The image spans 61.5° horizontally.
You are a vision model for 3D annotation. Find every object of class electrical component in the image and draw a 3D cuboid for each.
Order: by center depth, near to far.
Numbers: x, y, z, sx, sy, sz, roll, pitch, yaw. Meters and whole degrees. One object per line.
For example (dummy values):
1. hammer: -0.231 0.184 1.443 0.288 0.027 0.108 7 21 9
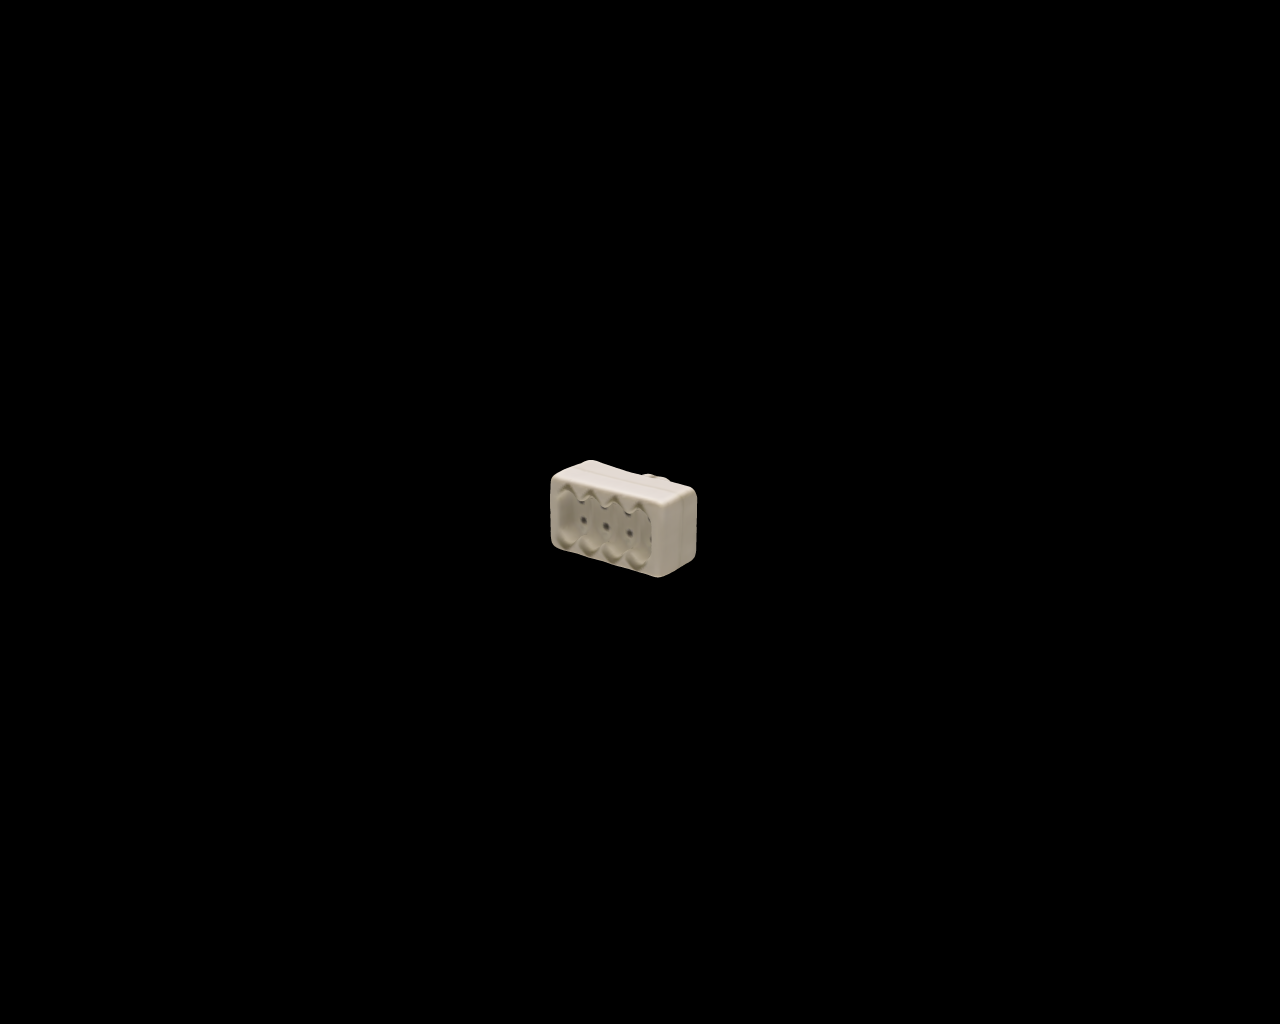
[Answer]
1. electrical component: 0.001 -0.003 0.650 0.083 0.047 0.076 16 27 34
